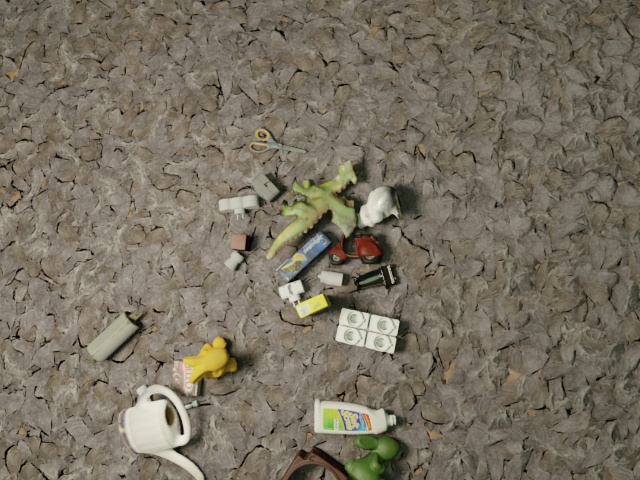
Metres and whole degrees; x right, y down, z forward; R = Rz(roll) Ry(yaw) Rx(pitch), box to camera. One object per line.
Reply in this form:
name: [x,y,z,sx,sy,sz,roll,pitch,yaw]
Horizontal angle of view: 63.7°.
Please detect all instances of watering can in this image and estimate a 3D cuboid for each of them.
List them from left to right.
watering can: [-0.502,0.626,1.624,0.224,0.105,0.346,-15,96,11]

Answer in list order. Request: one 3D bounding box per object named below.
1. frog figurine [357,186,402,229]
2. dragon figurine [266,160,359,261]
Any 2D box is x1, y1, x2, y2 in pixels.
frog figurine: [0.183,-0.109,1.696,0.159,0.120,0.141,-12,47,11]
dragon figurine: [0.005,-0.084,1.678,0.243,0.120,0.415,18,74,11]
